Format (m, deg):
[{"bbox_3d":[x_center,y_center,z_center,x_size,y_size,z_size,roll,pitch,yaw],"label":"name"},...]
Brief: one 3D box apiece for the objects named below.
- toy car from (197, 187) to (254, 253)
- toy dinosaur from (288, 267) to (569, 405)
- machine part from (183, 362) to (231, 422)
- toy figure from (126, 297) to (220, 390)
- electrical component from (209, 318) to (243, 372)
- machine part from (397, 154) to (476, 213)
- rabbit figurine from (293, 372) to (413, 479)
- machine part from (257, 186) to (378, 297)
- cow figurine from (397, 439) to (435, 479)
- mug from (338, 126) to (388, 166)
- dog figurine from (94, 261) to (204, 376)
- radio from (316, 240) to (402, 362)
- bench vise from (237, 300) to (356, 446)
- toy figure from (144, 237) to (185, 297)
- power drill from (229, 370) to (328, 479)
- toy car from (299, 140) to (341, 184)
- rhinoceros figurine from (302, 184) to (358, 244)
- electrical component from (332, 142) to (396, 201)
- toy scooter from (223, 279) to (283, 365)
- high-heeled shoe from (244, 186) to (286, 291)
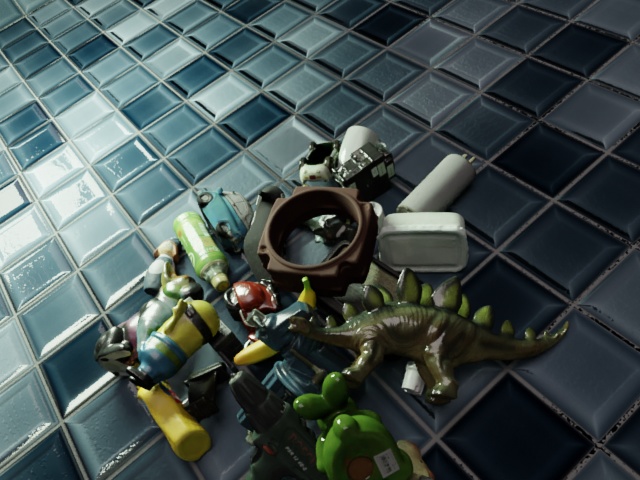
[{"bbox_3d":[-0.198,-0.054,1.185,0.103,0.109,0.162,-32,55,-14],"label":"toy car"},{"bbox_3d":[0.181,0.154,0.852,0.471,0.105,0.198,12,70,-9],"label":"toy dinosaur"},{"bbox_3d":[-0.204,0.265,0.958,0.084,0.039,0.139,-15,19,0],"label":"machine part"},{"bbox_3d":[-0.253,0.182,0.942,0.089,0.082,0.180,40,58,-7],"label":"toy figure"},{"bbox_3d":[-0.179,0.194,1.009,0.048,0.074,0.119,-42,49,-15],"label":"electrical component"},{"bbox_3d":[0.239,-0.096,1.100,0.079,0.079,0.243,33,68,34],"label":"machine part"},{"bbox_3d":[0.028,0.277,0.778,0.121,0.159,0.170,-36,15,-6],"label":"rabbit figurine"},{"bbox_3d":[-0.002,-0.003,1.002,0.201,0.087,0.201,5,59,20],"label":"machine part"},{"bbox_3d":[0.091,0.381,0.779,0.127,0.085,0.195,15,57,33],"label":"cow figurine"},{"bbox_3d":[0.094,-0.190,1.222,0.110,0.080,0.107,18,72,21],"label":"mug"},{"bbox_3d":[-0.333,0.152,1.073,0.192,0.108,0.219,-8,48,15],"label":"dog figurine"},{"bbox_3d":[0.089,0.110,0.991,0.230,0.073,0.131,33,68,35],"label":"radio"},{"bbox_3d":[-0.062,0.229,0.888,0.240,0.223,0.129,-52,21,2],"label":"bench vise"},{"bbox_3d":[-0.341,0.051,1.183,0.064,0.058,0.154,21,52,-15],"label":"toy figure"},{"bbox_3d":[-0.104,0.338,0.816,0.207,0.232,0.086,-50,12,-9],"label":"power drill"},{"bbox_3d":[0.003,-0.180,1.223,0.074,0.056,0.202,-1,27,12],"label":"toy car"},{"bbox_3d":[0.010,-0.046,1.129,0.191,0.073,0.112,24,71,35],"label":"rhinoceros figurine"},{"bbox_3d":[0.099,-0.139,1.152,0.134,0.114,0.058,-34,56,-9],"label":"electrical component"},{"bbox_3d":[-0.100,0.140,1.027,0.135,0.075,0.184,-27,54,-3],"label":"toy scooter"},{"bbox_3d":[-0.103,-0.001,1.161,0.086,0.145,0.248,-6,81,11],"label":"high-heeled shoe"}]
